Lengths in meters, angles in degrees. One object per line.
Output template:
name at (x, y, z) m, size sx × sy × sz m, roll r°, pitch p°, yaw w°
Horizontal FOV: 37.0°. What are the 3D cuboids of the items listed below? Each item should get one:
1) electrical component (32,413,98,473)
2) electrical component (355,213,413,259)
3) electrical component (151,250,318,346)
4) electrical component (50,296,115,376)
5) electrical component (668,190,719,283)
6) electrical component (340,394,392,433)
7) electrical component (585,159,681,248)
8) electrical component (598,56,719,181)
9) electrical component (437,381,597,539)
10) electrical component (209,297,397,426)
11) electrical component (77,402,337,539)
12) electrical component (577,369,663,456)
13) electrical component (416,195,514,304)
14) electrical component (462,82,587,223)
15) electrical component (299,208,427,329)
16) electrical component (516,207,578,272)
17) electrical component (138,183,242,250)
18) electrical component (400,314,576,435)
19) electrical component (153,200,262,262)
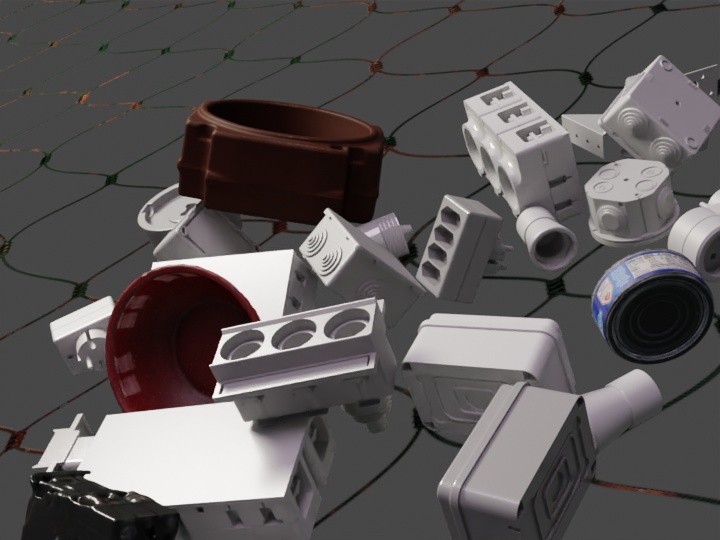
electrical component at (-0.229, 0.161, 0.897) m, size 0.064 × 0.042 × 0.081 m, roll -6°, pitch 34°, yaw 15°
electrical component at (0.013, -0.025, 1.046) m, size 0.081 × 0.043 × 0.043 m, roll -21°, pitch 31°, yaw -2°
electrical component at (-0.120, 0.040, 0.986) m, size 0.150 × 0.061 × 0.089 m, roll -5°, pitch 61°, yaw 24°
electrical component at (-0.258, 0.073, 1.045) m, size 0.066 × 0.047 × 0.076 m, roll -25°, pitch 32°, yaw -9°
electrical component at (0.315, -0.046, 0.897) m, size 0.138 × 0.052 × 0.073 m, roll -27°, pitch 32°, yaw -10°
electrical component at (0.005, 0.099, 0.840) m, size 0.048 × 0.062 × 0.048 m, roll -15°, pitch 31°, yaw 9°
electrical component at (0.242, -0.060, 0.961) m, size 0.080 × 0.051 × 0.080 m, roll -15°, pitch 32°, yaw 9°
electrical component at (0.289, -0.146, 1.025) m, size 0.099 × 0.100 × 0.048 m, roll -48°, pitch -1°, yaw -37°
electrical component at (0.105, 0.137, 0.708) m, size 0.057 × 0.078 × 0.113 m, roll 8°, pitch 41°, yaw 34°
electrical component at (-0.039, 0.069, 0.788) m, size 0.121 × 0.063 × 0.078 m, roll -12°, pitch 32°, yaw 15°
electrical component at (-0.120, 0.160, 0.818) m, size 0.186 × 0.060 × 0.105 m, roll -8°, pitch 33°, yaw 19°
electrical component at (0.181, 0.098, 0.762) m, size 0.065 × 0.044 × 0.044 m, roll -25°, pitch 31°, yaw -17°
electrical component at (0.104, -0.016, 0.960) m, size 0.076 × 0.083 × 0.047 m, roll 9°, pitch 19°, yaw -28°
electrical component at (0.155, -0.112, 1.054) m, size 0.062 × 0.089 × 0.150 m, roll -22°, pitch 31°, yaw -3°
electrical component at (0.000, 0.000, 0.965) m, size 0.048 × 0.100 × 0.099 m, roll -51°, pitch 32°, yaw 7°
electrical component at (0.166, -0.031, 0.972) m, size 0.044 × 0.044 × 0.065 m, roll -20°, pitch 26°, yaw 1°
electrical component at (-0.181, -0.049, 1.178) m, size 0.108 × 0.060 × 0.108 m, roll -15°, pitch 32°, yaw 9°
electrical component at (0.097, 0.079, 0.804) m, size 0.113 × 0.078 × 0.057 m, roll 2°, pitch 40°, yaw 31°
electrical component at (-0.151, -0.012, 1.086) m, size 0.061 × 0.096 × 0.061 m, roll -36°, pitch 15°, yaw 43°
